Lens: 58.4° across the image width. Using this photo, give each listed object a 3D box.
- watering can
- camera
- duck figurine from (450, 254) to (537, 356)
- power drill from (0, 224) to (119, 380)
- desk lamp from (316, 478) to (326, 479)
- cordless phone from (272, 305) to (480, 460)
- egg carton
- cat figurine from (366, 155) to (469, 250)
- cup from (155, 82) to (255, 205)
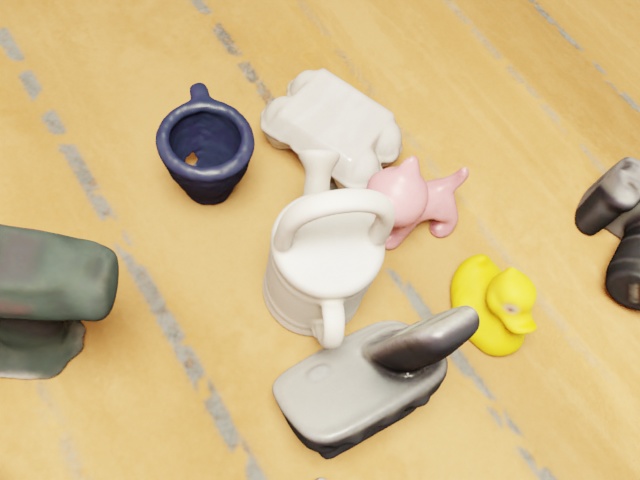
[{"bbox_3d":[0.002,0.002,0.501,0.101,0.194,0.172,-22,70,-19],"label":"watering can"},{"bbox_3d":[0.354,-0.004,0.618,0.143,0.101,0.137,36,64,9],"label":"camera"},{"bbox_3d":[0.179,0.055,0.567,0.078,0.086,0.104,-12,67,-15],"label":"duck figurine"},{"bbox_3d":[-0.264,0.044,0.425,0.230,0.208,0.075,2,64,-9],"label":"power drill"},{"bbox_3d":[0.042,0.263,0.369,0.118,0.213,0.203,-37,75,-23],"label":"desk lamp"},{"bbox_3d":[0.043,0.104,0.463,0.148,0.185,0.094,-27,71,-21],"label":"cordless phone"},{"bbox_3d":[0.014,-0.119,0.633,0.150,0.069,0.107,34,63,7],"label":"egg carton"},{"bbox_3d":[0.094,-0.044,0.583,0.128,0.117,0.067,-16,68,-17],"label":"cat figurine"},{"bbox_3d":[-0.117,-0.089,0.581,0.092,0.095,0.117,-8,66,-13],"label":"cup"}]
